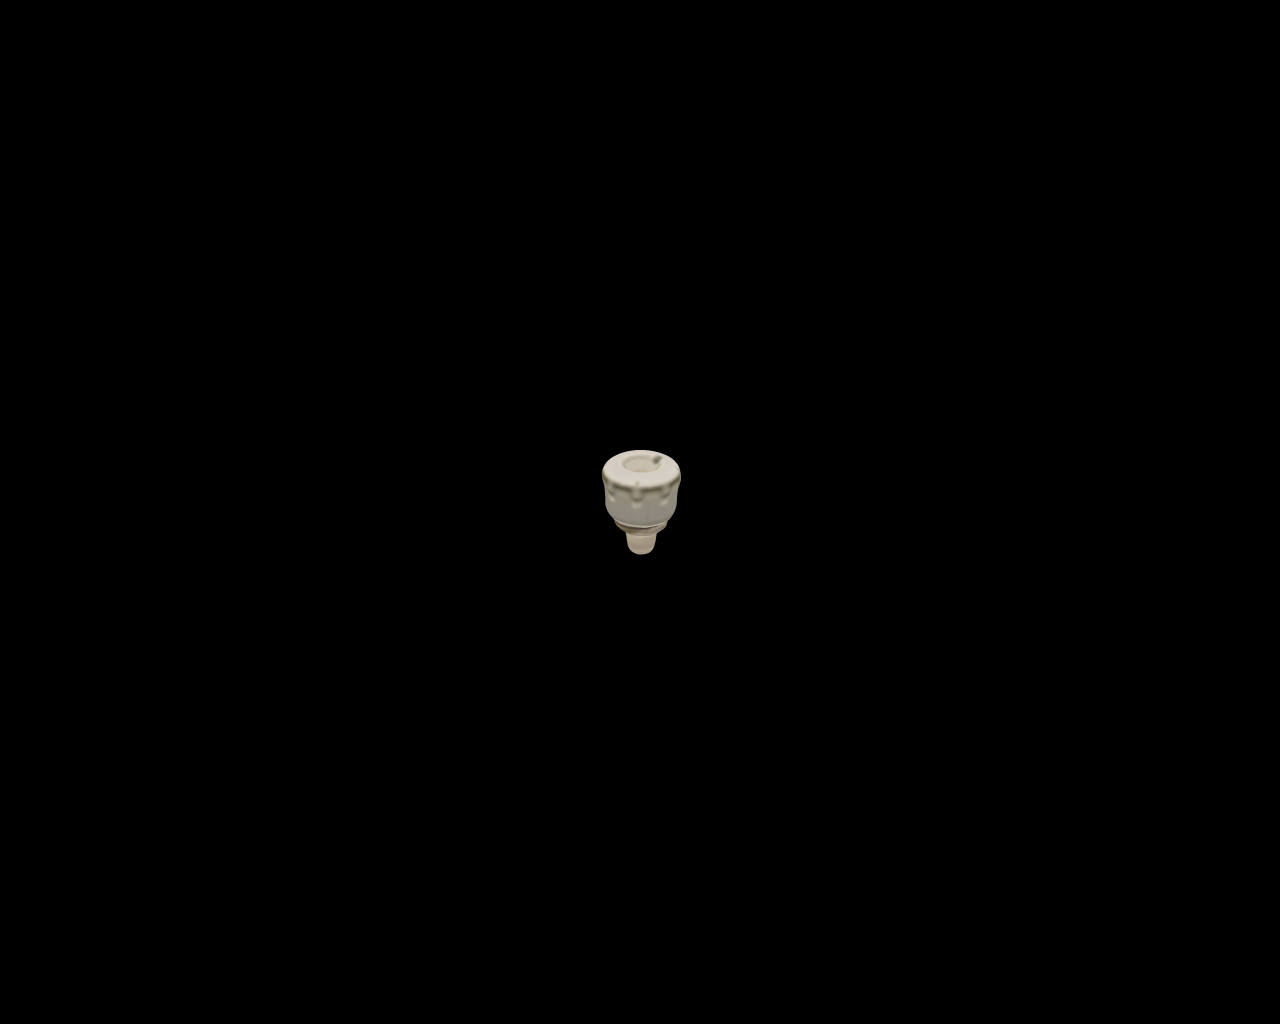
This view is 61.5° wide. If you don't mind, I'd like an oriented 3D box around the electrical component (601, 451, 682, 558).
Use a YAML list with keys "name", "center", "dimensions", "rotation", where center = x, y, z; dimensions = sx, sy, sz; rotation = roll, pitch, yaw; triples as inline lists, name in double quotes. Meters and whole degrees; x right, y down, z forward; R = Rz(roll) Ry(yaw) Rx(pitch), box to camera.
- name: "electrical component"
  center: [0.001, -0.003, 0.650]
  dimensions: [0.048, 0.062, 0.048]
  rotation: [0, 29, 0]
